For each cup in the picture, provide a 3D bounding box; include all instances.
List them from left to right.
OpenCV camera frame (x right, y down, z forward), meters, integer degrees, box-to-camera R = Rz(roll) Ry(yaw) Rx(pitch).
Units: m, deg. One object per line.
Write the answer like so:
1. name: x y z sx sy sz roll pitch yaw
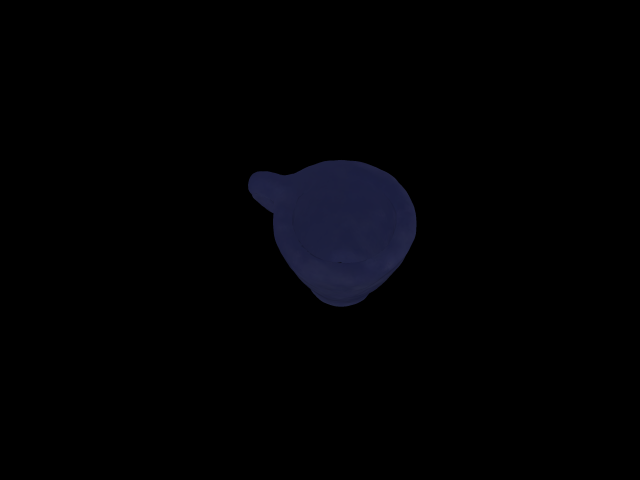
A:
1. cup: 0.004 0.001 0.400 0.117 0.095 0.092 25 63 14
